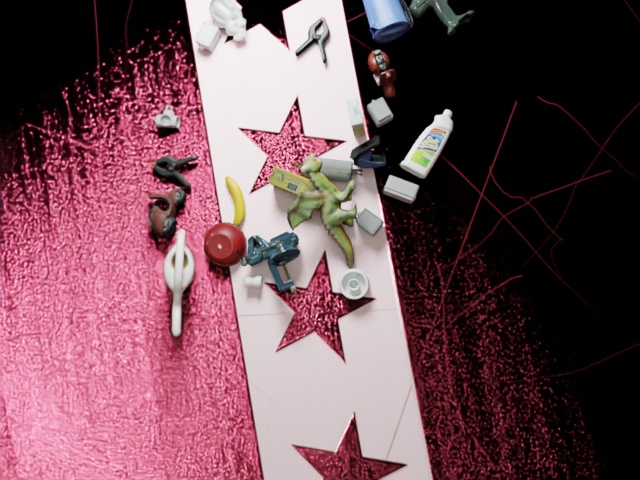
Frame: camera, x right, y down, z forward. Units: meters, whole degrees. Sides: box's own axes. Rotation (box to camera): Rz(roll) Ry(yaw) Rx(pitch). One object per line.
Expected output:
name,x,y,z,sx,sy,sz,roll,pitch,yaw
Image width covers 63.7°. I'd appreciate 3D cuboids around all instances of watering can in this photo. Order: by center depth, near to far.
watering can,-0.483,0.138,1.756,0.104,0.224,0.349,3,87,-13

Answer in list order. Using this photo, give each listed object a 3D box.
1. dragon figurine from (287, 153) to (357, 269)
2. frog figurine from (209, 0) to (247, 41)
dragon figurine,0.005,-0.088,1.743,0.243,0.123,0.406,-4,101,-12
frog figurine,-0.333,-0.798,1.863,0.137,0.123,0.159,-5,97,37
